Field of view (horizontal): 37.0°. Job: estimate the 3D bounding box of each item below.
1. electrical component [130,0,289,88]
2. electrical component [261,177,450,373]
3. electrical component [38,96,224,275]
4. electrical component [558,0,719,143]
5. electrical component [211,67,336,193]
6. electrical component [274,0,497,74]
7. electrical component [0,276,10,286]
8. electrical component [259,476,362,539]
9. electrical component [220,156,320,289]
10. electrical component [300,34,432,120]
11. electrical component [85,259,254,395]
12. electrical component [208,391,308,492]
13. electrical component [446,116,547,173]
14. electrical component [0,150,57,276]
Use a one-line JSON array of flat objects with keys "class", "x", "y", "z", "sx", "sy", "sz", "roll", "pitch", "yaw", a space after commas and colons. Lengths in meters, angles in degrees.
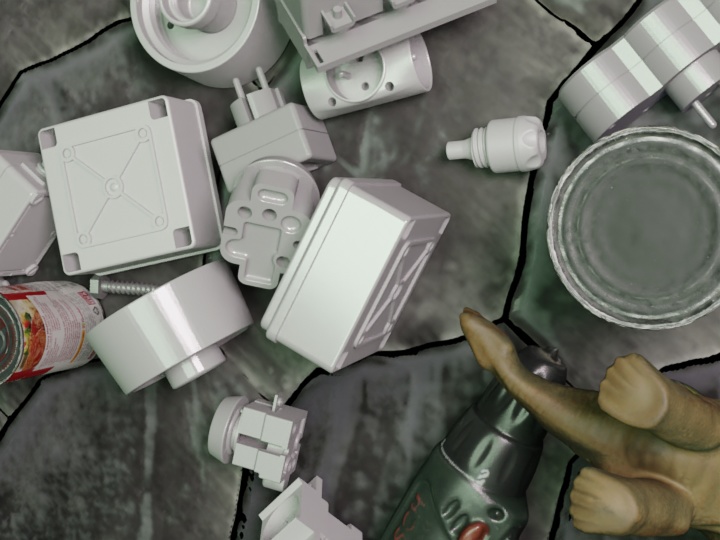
[{"class": "electrical component", "x": -0.105, "y": -0.181, "z": 0.733, "sx": 0.108, "sy": 0.060, "sz": 0.108, "roll": 1, "pitch": 93, "yaw": 20}, {"class": "electrical component", "x": 0.000, "y": 0.000, "z": 0.678, "sx": 0.056, "sy": 0.109, "sz": 0.108, "roll": 30, "pitch": 102, "yaw": 14}, {"class": "electrical component", "x": -0.160, "y": -0.058, "z": 0.760, "sx": 0.109, "sy": 0.056, "sz": 0.108, "roll": -12, "pitch": 89, "yaw": 19}, {"class": "electrical component", "x": 0.193, "y": -0.118, "z": 0.629, "sx": 0.138, "sy": 0.052, "sz": 0.073, "roll": -39, "pitch": 80, "yaw": 18}, {"class": "electrical component", "x": -0.064, "y": -0.099, "z": 0.729, "sx": 0.066, "sy": 0.047, "sz": 0.076, "roll": -22, "pitch": 85, "yaw": 20}, {"class": "electrical component", "x": 0.012, "y": -0.179, "z": 0.654, "sx": 0.121, "sy": 0.063, "sz": 0.078, "roll": -24, "pitch": 63, "yaw": -11}, {"class": "electrical component", "x": -0.298, "y": 0.007, "z": 0.824, "sx": 0.048, "sy": 0.048, "sz": 0.062, "roll": -36, "pitch": 74, "yaw": 18}, {"class": "electrical component", "x": -0.032, "y": 0.181, "z": 0.718, "sx": 0.064, "sy": 0.081, "sz": 0.042, "roll": 39, "pitch": 108, "yaw": -16}, {"class": "electrical component", "x": -0.056, "y": -0.036, "z": 0.686, "sx": 0.058, "sy": 0.057, "sz": 0.078, "roll": 12, "pitch": 127, "yaw": -3}, {"class": "electrical component", "x": 0.001, "y": -0.146, "z": 0.704, "sx": 0.077, "sy": 0.044, "sz": 0.079, "roll": -12, "pitch": 88, "yaw": 21}, {"class": "electrical component", "x": -0.123, "y": 0.045, "z": 0.729, "sx": 0.108, "sy": 0.108, "sz": 0.060, "roll": -30, "pitch": 88, "yaw": 19}, {"class": "electrical component", "x": -0.072, "y": 0.115, "z": 0.744, "sx": 0.055, "sy": 0.048, "sz": 0.066, "roll": 14, "pitch": 97, "yaw": 12}, {"class": "electrical component", "x": 0.085, "y": -0.078, "z": 0.681, "sx": 0.061, "sy": 0.035, "sz": 0.035, "roll": -3, "pitch": 92, "yaw": 23}, {"class": "electrical component", "x": -0.257, "y": -0.049, "z": 0.796, "sx": 0.061, "sy": 0.062, "sz": 0.096, "roll": 41, "pitch": 105, "yaw": 14}]
